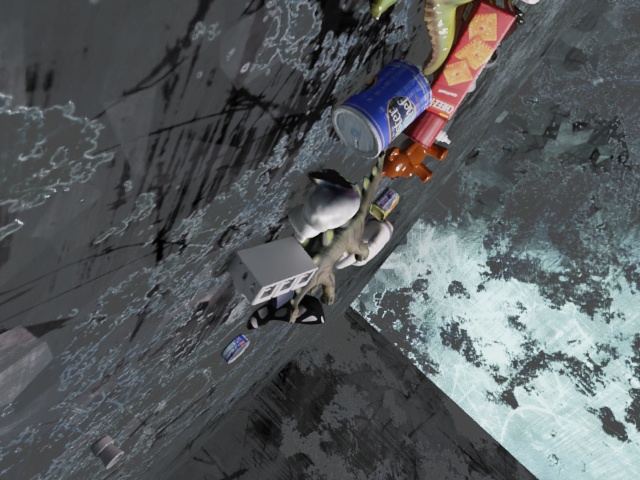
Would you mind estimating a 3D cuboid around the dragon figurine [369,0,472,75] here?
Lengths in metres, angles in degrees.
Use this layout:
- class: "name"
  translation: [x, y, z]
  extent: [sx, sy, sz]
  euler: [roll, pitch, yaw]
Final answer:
- class: "dragon figurine"
  translation: [0.157, -0.359, 0.694]
  extent: [0.245, 0.124, 0.401]
  euler: [-21, 154, -29]

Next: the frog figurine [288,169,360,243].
- class: "frog figurine"
  translation: [0.003, -0.051, 1.006]
  extent: [0.140, 0.123, 0.157]
  euler: [-67, -179, -67]

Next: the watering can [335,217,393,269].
- class: "watering can"
  translation: [0.166, 0.008, 1.750]
  extent: [0.227, 0.104, 0.343]
  euler: [-42, -177, -26]
